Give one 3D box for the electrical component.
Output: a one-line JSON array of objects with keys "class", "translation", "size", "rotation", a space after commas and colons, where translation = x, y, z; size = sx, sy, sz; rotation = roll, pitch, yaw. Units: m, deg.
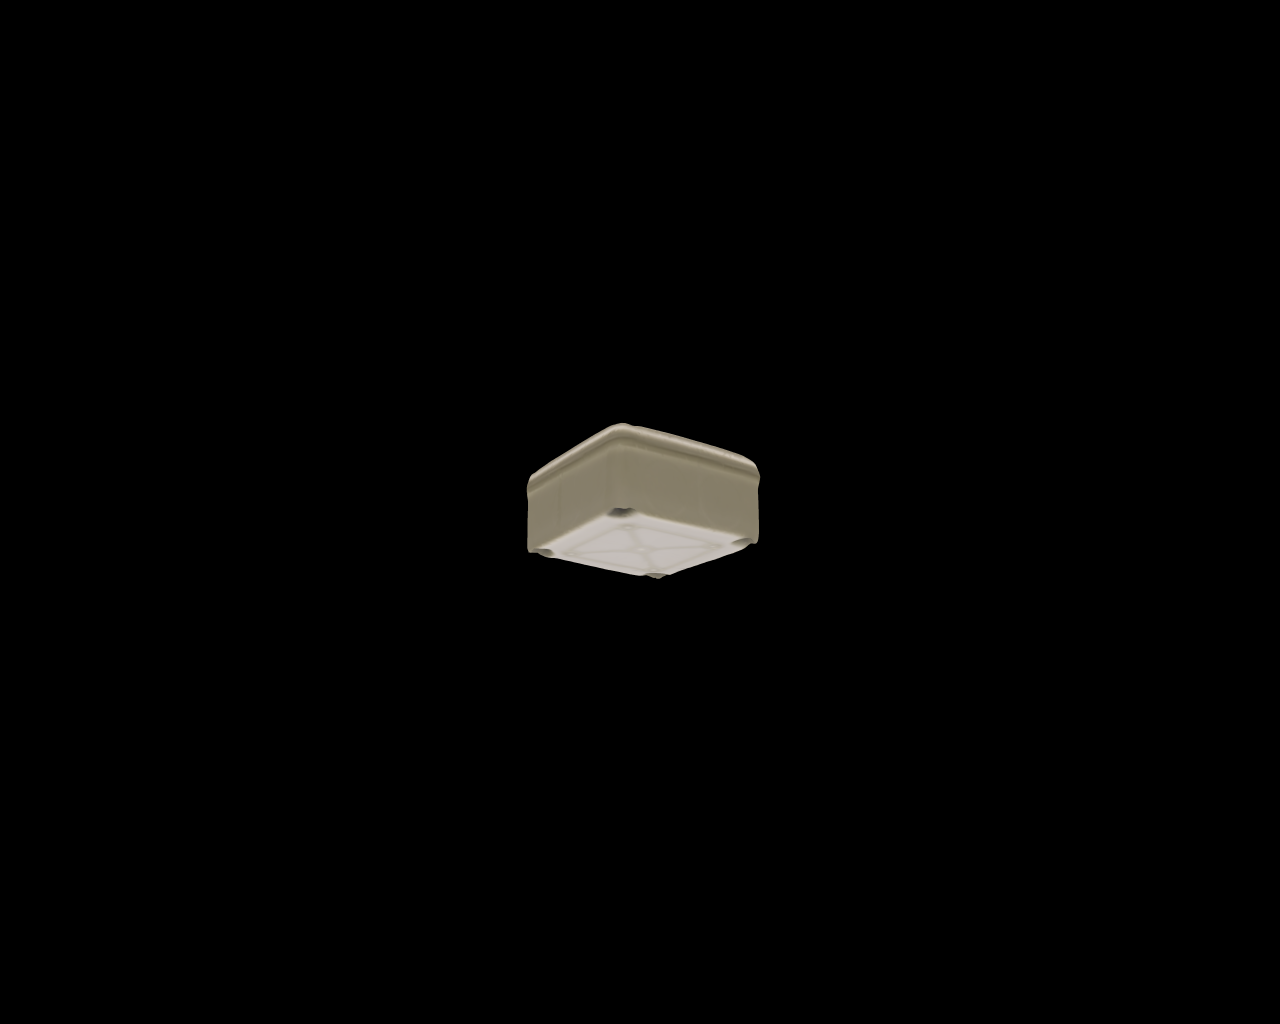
[{"class": "electrical component", "translation": [0.001, -0.003, 0.650], "size": [0.109, 0.056, 0.108], "rotation": [14, -24, -33]}]
